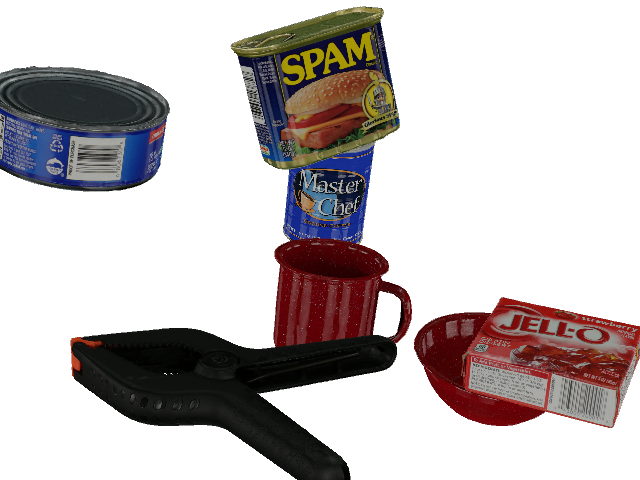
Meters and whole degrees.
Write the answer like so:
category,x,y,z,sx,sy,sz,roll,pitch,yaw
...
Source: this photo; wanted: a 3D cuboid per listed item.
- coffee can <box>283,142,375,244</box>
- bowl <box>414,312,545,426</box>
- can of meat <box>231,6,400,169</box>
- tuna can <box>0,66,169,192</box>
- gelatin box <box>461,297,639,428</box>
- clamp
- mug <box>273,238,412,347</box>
category,x,y,z,sx,sy,sz,roll,pitch,yaw
coffee can,0.010,-0.071,1.322,0.103,0.140,0.103,5,28,-3
bowl,0.169,0.133,1.043,0.162,0.055,0.162,4,26,-2
can of meat,0.000,-0.103,0.719,0.102,0.084,0.058,-21,21,-21
tuna can,-0.118,-0.055,0.516,0.086,0.034,0.086,10,24,-5
gelatin box,0.135,0.068,0.621,0.089,0.030,0.073,12,28,23
clamp,-0.056,0.088,0.682,0.210,0.036,0.164,11,23,18
mug,0.017,0.054,0.868,0.117,0.081,0.093,10,20,11
